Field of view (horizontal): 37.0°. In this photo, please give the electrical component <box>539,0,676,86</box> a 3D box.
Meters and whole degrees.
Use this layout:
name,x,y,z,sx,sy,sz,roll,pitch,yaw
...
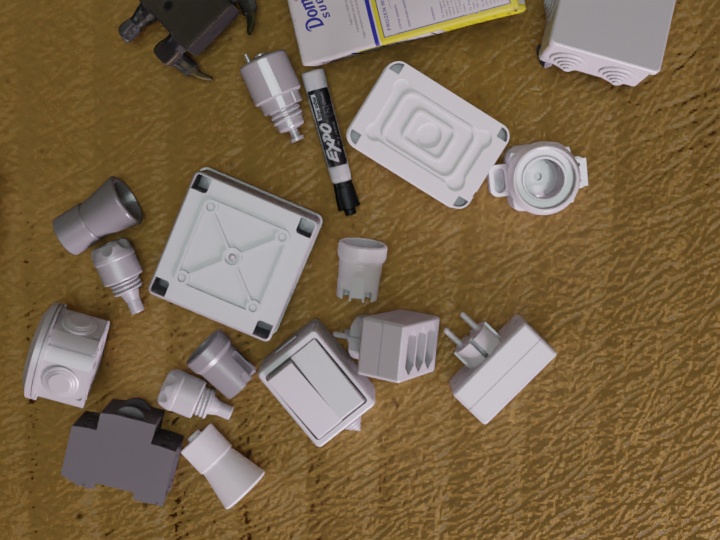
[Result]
name,x,y,z,sx,sy,sz,roll,pitch,yaw
electrical component,0.193,-0.198,0.840,0.100,0.048,0.099,15,82,-3

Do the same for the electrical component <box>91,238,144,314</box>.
name,x,y,z,sx,sy,sz,roll,pitch,yaw
electrical component,-0.195,0.006,0.884,0.035,0.035,0.061,-21,99,3

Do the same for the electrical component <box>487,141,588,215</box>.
name,x,y,z,sx,sy,sz,roll,pitch,yaw
electrical component,0.145,-0.074,0.862,0.078,0.057,0.058,-6,97,1

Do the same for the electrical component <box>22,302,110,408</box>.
name,x,y,z,sx,sy,sz,roll,pitch,yaw
electrical component,-0.238,0.070,0.870,0.051,0.080,0.080,17,97,-8

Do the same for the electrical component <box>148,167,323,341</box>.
name,x,y,z,sx,sy,sz,roll,pitch,yaw
electrical component,-0.100,-0.013,0.871,0.109,0.056,0.108,23,97,-2

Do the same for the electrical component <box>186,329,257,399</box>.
name,x,y,z,sx,sy,sz,roll,pitch,yaw
electrical component,-0.114,0.079,0.891,0.040,0.040,0.046,-44,100,5

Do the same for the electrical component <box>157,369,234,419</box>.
name,x,y,z,sx,sy,sz,roll,pitch,yaw
electrical component,-0.136,0.108,0.897,0.061,0.035,0.035,23,97,-5

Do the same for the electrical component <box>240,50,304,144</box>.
name,x,y,z,sx,sy,sz,roll,pitch,yaw
electrical component,-0.066,-0.140,0.862,0.040,0.040,0.078,-24,97,3

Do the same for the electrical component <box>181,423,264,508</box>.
name,x,y,z,sx,sy,sz,roll,pitch,yaw
electrical component,-0.118,0.161,0.901,0.044,0.044,0.065,-43,90,5

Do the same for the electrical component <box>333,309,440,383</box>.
name,x,y,z,sx,sy,sz,roll,pitch,yaw
electrical component,0.015,0.058,0.879,0.077,0.066,0.047,10,98,28

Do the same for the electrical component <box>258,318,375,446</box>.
name,x,y,z,sx,sy,sz,roll,pitch,yaw
electrical component,-0.031,0.097,0.882,0.062,0.061,0.096,-39,96,5

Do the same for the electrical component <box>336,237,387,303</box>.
name,x,y,z,sx,sy,sz,roll,pitch,yaw
electrical component,0.000,0.000,0.881,0.040,0.040,0.046,7,103,-1

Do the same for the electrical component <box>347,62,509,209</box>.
name,x,y,z,sx,sy,sz,roll,pitch,yaw
electrical component,0.053,-0.107,0.858,0.113,0.057,0.078,32,96,-4

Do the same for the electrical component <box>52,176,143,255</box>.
name,x,y,z,sx,sy,sz,roll,pitch,yaw
electrical component,-0.216,-0.041,0.875,0.065,0.044,0.044,-30,96,9

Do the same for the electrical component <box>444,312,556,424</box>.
name,x,y,z,sx,sy,sz,roll,pitch,yaw
electrical component,0.103,0.068,0.885,0.076,0.047,0.083,44,95,-5
